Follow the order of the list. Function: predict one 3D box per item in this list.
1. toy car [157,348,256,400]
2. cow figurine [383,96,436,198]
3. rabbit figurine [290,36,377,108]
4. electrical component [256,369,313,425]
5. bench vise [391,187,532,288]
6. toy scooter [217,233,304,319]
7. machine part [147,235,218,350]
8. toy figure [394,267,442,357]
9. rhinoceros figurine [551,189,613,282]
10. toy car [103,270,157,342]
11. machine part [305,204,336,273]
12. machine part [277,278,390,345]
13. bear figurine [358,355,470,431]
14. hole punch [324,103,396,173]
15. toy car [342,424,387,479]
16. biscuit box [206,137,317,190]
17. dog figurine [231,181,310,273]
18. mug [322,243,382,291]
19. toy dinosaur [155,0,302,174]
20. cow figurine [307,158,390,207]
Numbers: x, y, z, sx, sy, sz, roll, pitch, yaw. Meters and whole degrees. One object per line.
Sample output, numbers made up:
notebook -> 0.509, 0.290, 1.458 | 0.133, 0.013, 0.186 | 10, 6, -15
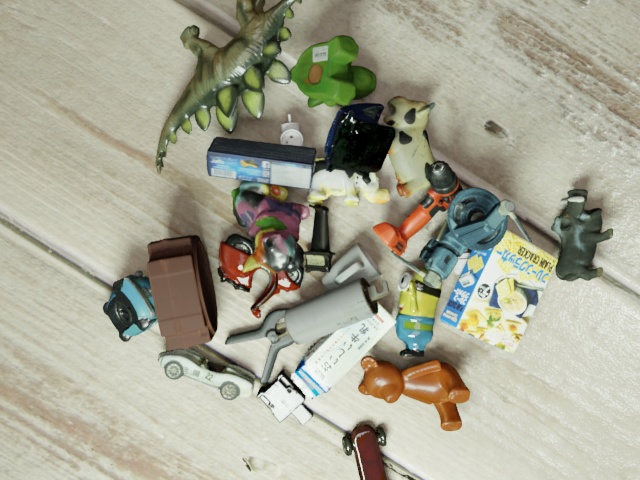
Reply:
toy car -> -0.228, 0.263, 1.078 | 0.202, 0.073, 0.056 | 22, 94, -2
cow figurine -> 0.185, -0.195, 1.076 | 0.127, 0.085, 0.194 | -23, 95, -3
rabbit figurine -> 0.034, -0.304, 1.048 | 0.159, 0.170, 0.121 | -5, 89, 40
electrical component -> -0.065, 0.332, 1.098 | 0.075, 0.048, 0.119 | -39, 90, 0
bench vise -> 0.270, -0.015, 0.981 | 0.223, 0.240, 0.129 | -42, 90, -16
toy scooter -> -0.134, 0.078, 1.079 | 0.184, 0.075, 0.135 | 28, 91, -7
machine part -> -0.252, 0.093, 1.010 | 0.087, 0.201, 0.201 | -11, 91, -4
toy figure -> 0.198, 0.145, 1.086 | 0.089, 0.082, 0.180 | 6, 83, -22
rhinoceros figurine -> 0.528, -0.008, 1.101 | 0.112, 0.073, 0.190 | 7, 93, 9
toy car -> -0.349, 0.126, 1.054 | 0.109, 0.103, 0.161 | 54, 134, 7
machine part -> -0.002, -0.003, 1.080 | 0.039, 0.084, 0.138 | 4, 84, -39
machine part -> 0.021, 0.138, 1.028 | 0.243, 0.079, 0.079 | -23, 92, 17
bear figurine -> 0.178, 0.295, 1.065 | 0.196, 0.132, 0.120 | 2, 119, -8
hole punch -> 0.070, -0.201, 1.028 | 0.116, 0.142, 0.092 | 6, 48, -17
toy car -> 0.107, 0.480, 1.102 | 0.089, 0.053, 0.202 | -14, 87, -12
biscuit box -> -0.111, -0.147, 1.020 | 0.203, 0.063, 0.059 | 8, 132, 3
dog figurine -> -0.105, -0.023, 0.995 | 0.191, 0.219, 0.108 | 38, 112, -3
mug -> 0.057, 0.070, 1.071 | 0.107, 0.109, 0.081 | -39, 89, 12
toy dinosaur -> -0.183, -0.316, 1.023 | 0.471, 0.105, 0.198 | -36, 74, 24
cow figurine -> 0.059, -0.117, 1.085 | 0.167, 0.068, 0.098 | 3, 81, -4
